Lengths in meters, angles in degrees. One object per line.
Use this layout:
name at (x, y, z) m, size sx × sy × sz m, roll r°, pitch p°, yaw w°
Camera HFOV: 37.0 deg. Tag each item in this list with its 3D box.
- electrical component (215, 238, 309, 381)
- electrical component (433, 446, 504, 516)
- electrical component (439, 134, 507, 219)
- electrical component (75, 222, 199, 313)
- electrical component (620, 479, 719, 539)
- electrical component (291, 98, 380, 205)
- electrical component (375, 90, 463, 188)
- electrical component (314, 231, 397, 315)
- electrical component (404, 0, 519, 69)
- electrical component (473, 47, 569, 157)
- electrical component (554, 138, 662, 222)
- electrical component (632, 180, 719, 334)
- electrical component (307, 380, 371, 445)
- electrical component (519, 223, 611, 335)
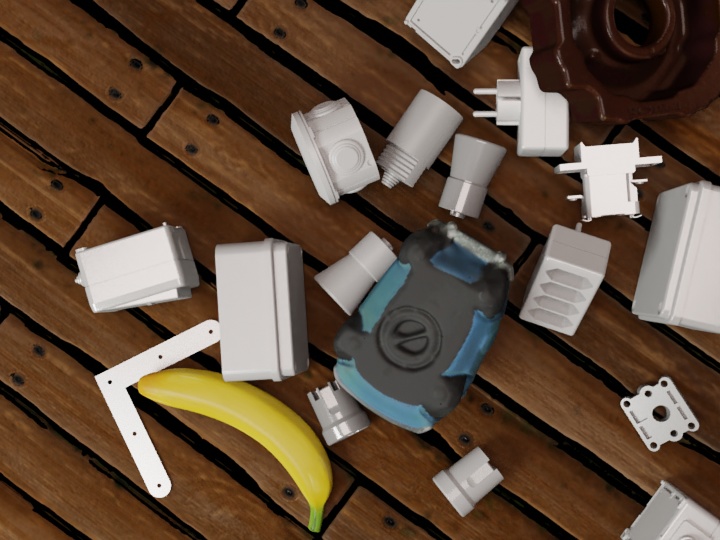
electrical component at (-0.078, 0.033, 0.877) m, size 0.057 × 0.078 × 0.113 m, roll -4°, pitch 89°, yaw 7°
electrical component at (0.089, 0.172, 0.882) m, size 0.046 × 0.040 × 0.040 m, roll -39°, pitch 86°, yaw -3°
electrical component at (0.090, -0.075, 0.886) m, size 0.044 × 0.044 × 0.065 m, roll 18°, pitch 95°, yaw 4°
electrical component at (-0.189, 0.004, 0.894) m, size 0.096 × 0.062 × 0.061 m, roll -17°, pitch 88°, yaw 3°
electrical component at (0.254, 0.213, 0.839) m, size 0.061 × 0.096 × 0.061 m, roll 36°, pitch 91°, yaw 3°
electrical component at (-0.021, -0.098, 0.875) m, size 0.051 × 0.080 × 0.080 m, roll -23°, pitch 87°, yaw -2°
electrical component at (0.045, -0.103, 0.888) m, size 0.043 × 0.043 × 0.081 m, roll 35°, pitch 92°, yaw 4°
electrical component at (0.000, 0.000, 0.891) m, size 0.065 × 0.044 × 0.044 m, roll -43°, pitch 86°, yaw -2°
electrical component at (0.092, -0.222, 0.860) m, size 0.062 × 0.096 × 0.061 m, roll 42°, pitch 49°, yaw 4°
electrical component at (0.131, -0.137, 0.880) m, size 0.076 × 0.047 × 0.083 m, roll 1°, pitch 89°, yaw 4°
electrical component at (0.202, -0.073, 0.877) m, size 0.081 × 0.042 × 0.063 m, roll -5°, pitch 92°, yaw 5°
electrical component at (0.261, -0.008, 0.838) m, size 0.056 × 0.109 × 0.108 m, roll 13°, pitch 90°, yaw 2°
electrical component at (-0.018, 0.116, 0.891) m, size 0.040 × 0.040 × 0.046 m, roll -28°, pitch 81°, yaw 3°
electrical component at (0.168, -0.005, 0.867) m, size 0.047 × 0.083 × 0.075 m, roll 18°, pitch 52°, yaw 5°
